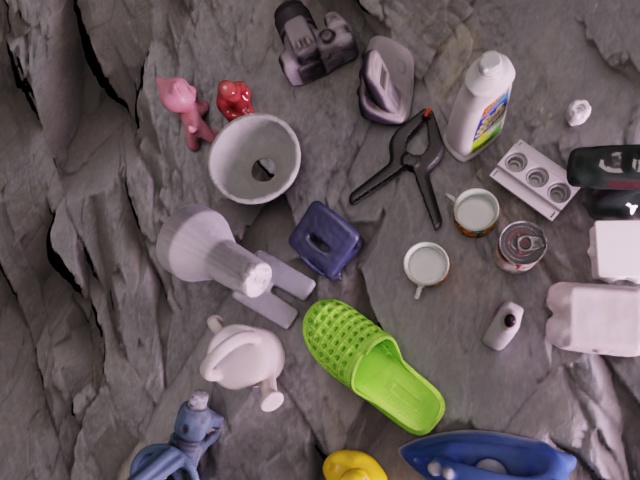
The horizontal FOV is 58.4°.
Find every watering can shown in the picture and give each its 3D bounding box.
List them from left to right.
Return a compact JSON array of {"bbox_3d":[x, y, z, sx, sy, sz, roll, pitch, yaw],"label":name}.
[{"bbox_3d":[-0.119,0.186,0.892,0.172,0.194,0.101,25,84,15],"label":"watering can"}]

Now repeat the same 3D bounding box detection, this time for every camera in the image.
[{"bbox_3d":[-0.020,-0.377,1.040,0.143,0.101,0.137,-24,75,5],"label":"camera"}]

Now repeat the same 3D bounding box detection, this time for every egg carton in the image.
[{"bbox_3d":[0.421,0.120,0.869,0.150,0.069,0.107,2,79,11],"label":"egg carton"}]

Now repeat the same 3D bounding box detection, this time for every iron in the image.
[{"bbox_3d":[0.236,0.339,0.820,0.257,0.141,0.119,7,80,12],"label":"iron"}]

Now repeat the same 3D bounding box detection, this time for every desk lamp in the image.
[{"bbox_3d":[-0.130,0.043,0.914,0.203,0.214,0.118,28,85,15],"label":"desk lamp"}]

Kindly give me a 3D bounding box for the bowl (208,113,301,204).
[{"bbox_3d":[-0.108,-0.136,1.020,0.167,0.075,0.167,-2,78,10],"label":"bowl"}]

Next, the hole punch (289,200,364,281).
[{"bbox_3d":[0.009,0.003,0.960,0.108,0.091,0.101,39,88,16],"label":"hole punch"}]

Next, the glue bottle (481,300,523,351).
[{"bbox_3d":[0.272,0.122,0.843,0.037,0.173,0.078,26,84,15],"label":"glue bottle"}]

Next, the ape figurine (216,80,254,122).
[{"bbox_3d":[-0.160,-0.260,1.046,0.076,0.092,0.078,25,84,15],"label":"ape figurine"}]

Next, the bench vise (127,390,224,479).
[{"bbox_3d":[-0.241,0.333,0.871,0.121,0.220,0.207,1,78,11],"label":"bench vise"}]

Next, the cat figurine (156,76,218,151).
[{"bbox_3d":[-0.248,-0.241,1.046,0.067,0.118,0.127,-25,75,5],"label":"cat figurine"}]

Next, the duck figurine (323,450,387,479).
[{"bbox_3d":[0.050,0.368,0.878,0.104,0.086,0.077,23,83,15],"label":"duck figurine"}]

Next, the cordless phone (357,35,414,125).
[{"bbox_3d":[0.106,-0.286,0.953,0.094,0.185,0.147,2,79,11],"label":"cordless phone"}]

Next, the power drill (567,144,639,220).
[{"bbox_3d":[0.471,-0.086,0.830,0.229,0.208,0.076,5,79,12],"label":"power drill"}]
